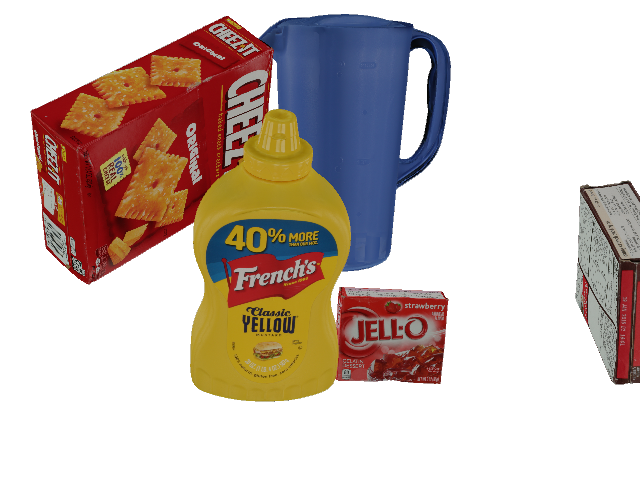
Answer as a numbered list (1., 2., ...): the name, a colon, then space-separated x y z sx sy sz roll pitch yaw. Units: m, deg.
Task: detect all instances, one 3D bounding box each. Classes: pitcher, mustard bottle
1. pitcher: 0.030 -0.098 1.048 0.149 0.243 0.144 12 19 34
2. mustard bottle: -0.031 0.010 0.659 0.096 0.192 0.058 2 31 -6

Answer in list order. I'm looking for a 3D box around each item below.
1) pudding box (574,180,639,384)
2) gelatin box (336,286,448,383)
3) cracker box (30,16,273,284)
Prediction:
1. pudding box: 0.194 0.025 0.685 0.039 0.090 0.113 -4 27 0
2. gelatin box: 0.057 0.078 0.875 0.089 0.073 0.030 3 12 -4
3. cracker box: -0.141 -0.078 0.935 0.072 0.164 0.213 39 53 26
